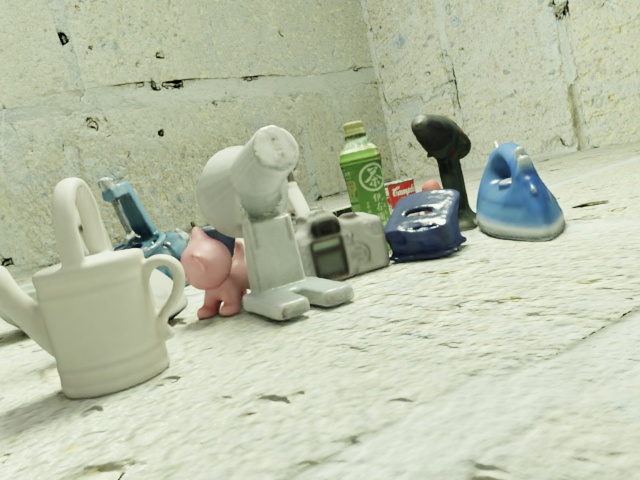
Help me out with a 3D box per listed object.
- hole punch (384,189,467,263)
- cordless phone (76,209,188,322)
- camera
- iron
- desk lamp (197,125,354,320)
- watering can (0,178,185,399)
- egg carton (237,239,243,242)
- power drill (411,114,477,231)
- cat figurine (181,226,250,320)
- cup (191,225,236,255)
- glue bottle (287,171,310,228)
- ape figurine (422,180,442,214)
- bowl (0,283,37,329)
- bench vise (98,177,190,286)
[{"bbox_3d":[0.152,-0.023,0.831,0.108,0.091,0.101,-8,8,32],"label":"hole punch"},{"bbox_3d":[-0.252,0.030,0.719,0.094,0.185,0.148,-10,7,21],"label":"cordless phone"},{"bbox_3d":[0.008,0.003,0.839,0.143,0.101,0.136,-15,7,-20],"label":"camera"},{"bbox_3d":[0.298,-0.085,0.864,0.118,0.141,0.258,-12,6,7],"label":"iron"},{"bbox_3d":[-0.062,-0.024,0.704,0.118,0.213,0.202,-16,7,-27],"label":"desk lamp"},{"bbox_3d":[-0.219,0.040,0.533,0.173,0.194,0.100,-15,7,-25],"label":"watering can"},{"bbox_3d":[-0.098,0.014,1.086,0.107,0.069,0.150,-12,6,8],"label":"egg carton"},{"bbox_3d":[0.228,-0.122,1.020,0.075,0.208,0.230,-9,7,27],"label":"power drill"},{"bbox_3d":[-0.130,0.036,0.738,0.067,0.118,0.128,-9,7,28],"label":"cat figurine"},{"bbox_3d":[-0.205,0.013,1.192,0.091,0.095,0.118,-9,8,31],"label":"cup"},{"bbox_3d":[-0.057,-0.084,1.403,0.037,0.173,0.078,-17,8,-34],"label":"glue bottle"},{"bbox_3d":[0.225,-0.073,1.128,0.075,0.092,0.078,-6,9,42],"label":"ape figurine"},{"bbox_3d":[-0.439,0.104,0.932,0.167,0.075,0.167,-12,6,2],"label":"bowl"},{"bbox_3d":[-0.320,-0.006,1.013,0.121,0.220,0.207,-12,7,8],"label":"bench vise"}]
